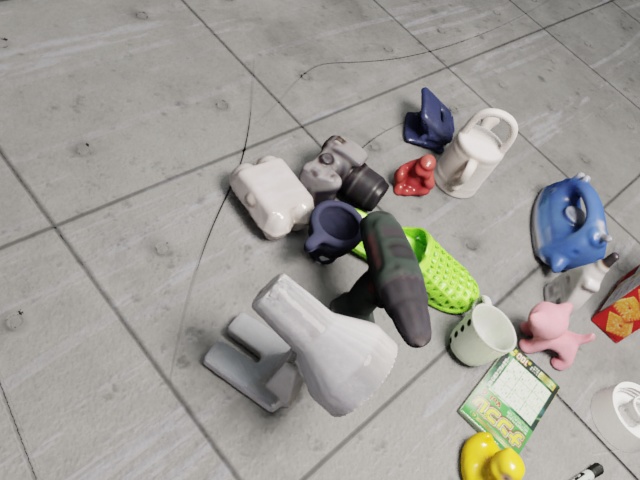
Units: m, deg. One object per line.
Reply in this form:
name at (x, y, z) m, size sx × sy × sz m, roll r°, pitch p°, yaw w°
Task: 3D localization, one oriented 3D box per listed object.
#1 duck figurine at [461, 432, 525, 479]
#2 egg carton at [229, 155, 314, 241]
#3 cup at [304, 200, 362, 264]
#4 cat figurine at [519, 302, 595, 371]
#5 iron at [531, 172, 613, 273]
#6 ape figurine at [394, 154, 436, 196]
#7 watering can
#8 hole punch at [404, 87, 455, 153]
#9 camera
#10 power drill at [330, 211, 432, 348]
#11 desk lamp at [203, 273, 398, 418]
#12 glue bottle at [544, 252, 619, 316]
duck figurine at (0.248, 0.316, 0.797) m, size 0.078 × 0.086 × 0.104 m, roll 3°, pitch 55°, yaw -20°
egg carton at (-0.081, -0.072, 0.956) m, size 0.107 × 0.069 × 0.150 m, roll -25°, pitch 68°, yaw -34°
cup at (0.008, 0.003, 0.921) m, size 0.091 × 0.095 × 0.118 m, roll 44°, pitch 52°, yaw 12°
cat figurine at (0.393, 0.149, 0.956) m, size 0.128 × 0.117 × 0.067 m, roll 25°, pitch 50°, yaw -4°
iron at (0.503, -0.051, 1.131) m, size 0.119 × 0.141 × 0.258 m, roll 15°, pitch 52°, yaw -11°
ape figurine at (0.188, -0.127, 1.091) m, size 0.078 × 0.092 × 0.076 m, roll 36°, pitch 51°, yaw 6°
watering can at (0.305, -0.183, 1.113) m, size 0.101 × 0.194 × 0.173 m, roll 12°, pitch 52°, yaw -13°
hole punch at (0.239, -0.254, 1.204) m, size 0.101 × 0.091 × 0.108 m, roll 16°, pitch 51°, yaw -10°
camera at (0.049, -0.109, 1.015) m, size 0.136 × 0.100 × 0.143 m, roll 36°, pitch 51°, yaw 6°
power drill at (0.084, 0.084, 0.819) m, size 0.076 × 0.208 × 0.229 m, roll 5°, pitch 54°, yaw -19°
desk lamp at (-0.029, 0.141, 0.728) m, size 0.203 × 0.213 × 0.118 m, roll 33°, pitch 50°, yaw 4°
glue bottle at (0.460, 0.074, 1.002) m, size 0.037 × 0.173 × 0.078 m, roll 19°, pitch 51°, yaw -8°
